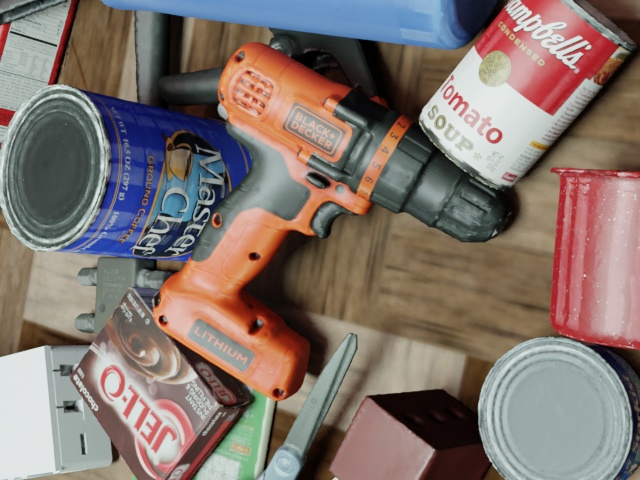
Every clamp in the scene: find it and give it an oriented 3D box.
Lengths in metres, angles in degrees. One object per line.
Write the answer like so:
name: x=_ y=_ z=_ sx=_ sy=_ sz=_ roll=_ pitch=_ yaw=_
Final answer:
clamp: x=-0.030 y=-0.108 z=0.691 sx=0.172 sy=0.039 sz=0.120 roll=43 pitch=102 yaw=33
clamp: x=-0.140 y=-0.197 z=0.764 sx=0.164 sy=0.036 sz=0.210 roll=30 pitch=100 yaw=9

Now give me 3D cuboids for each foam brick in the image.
foam brick: x=0.054 y=0.119 z=0.591 sx=0.053 sy=0.078 sz=0.051 roll=36 pitch=109 yaw=34

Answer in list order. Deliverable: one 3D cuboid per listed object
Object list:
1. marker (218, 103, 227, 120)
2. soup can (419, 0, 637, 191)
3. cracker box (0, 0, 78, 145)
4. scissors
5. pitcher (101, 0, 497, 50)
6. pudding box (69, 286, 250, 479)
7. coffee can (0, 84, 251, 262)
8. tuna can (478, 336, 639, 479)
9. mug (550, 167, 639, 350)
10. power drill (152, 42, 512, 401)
marker: x=-0.023 y=-0.063 z=0.701 sx=0.121 sy=0.020 sz=0.020 roll=36 pitch=107 yaw=33
soup can: x=0.110 y=-0.086 z=0.574 sx=0.102 sy=0.068 sz=0.068 roll=-51 pitch=59 yaw=23
cracker box: x=-0.279 y=-0.196 z=0.871 sx=0.164 sy=0.072 sz=0.214 roll=22 pitch=99 yaw=35
scissors: x=-0.009 y=0.153 z=0.652 sx=0.096 sy=0.016 sz=0.202 roll=46 pitch=116 yaw=7
pitcher: x=-0.012 y=-0.192 z=0.630 sx=0.243 sy=0.144 sz=0.149 roll=16 pitch=93 yaw=24
pudding box: x=-0.110 y=0.101 z=0.719 sx=0.114 sy=0.039 sz=0.090 roll=49 pitch=114 yaw=29
coffee can: x=-0.121 y=-0.039 z=0.696 sx=0.103 sy=0.140 sz=0.103 roll=-4 pitch=84 yaw=37
tuna can: x=0.129 y=0.094 z=0.564 sx=0.086 sy=0.033 sz=0.086 roll=-4 pitch=84 yaw=36
mug: x=0.168 y=0.009 z=0.519 sx=0.117 sy=0.093 sz=0.081 roll=4 pitch=94 yaw=1
power drill: x=-0.004 y=0.001 z=0.636 sx=0.184 sy=0.057 sz=0.188 roll=32 pitch=110 yaw=8
